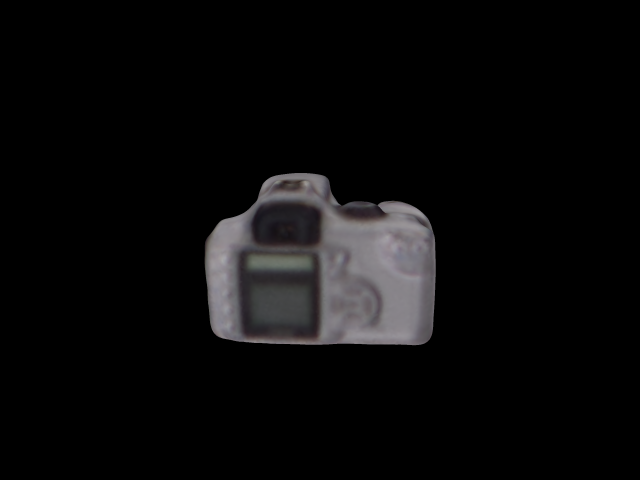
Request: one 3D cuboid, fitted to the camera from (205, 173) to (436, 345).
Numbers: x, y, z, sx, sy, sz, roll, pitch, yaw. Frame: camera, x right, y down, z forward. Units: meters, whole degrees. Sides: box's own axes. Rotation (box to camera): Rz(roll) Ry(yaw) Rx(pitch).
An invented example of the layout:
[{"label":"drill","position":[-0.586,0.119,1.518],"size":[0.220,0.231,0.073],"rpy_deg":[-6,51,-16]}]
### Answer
[{"label":"camera","position":[0.004,0.001,0.400],"size":[0.143,0.101,0.137],"rpy_deg":[1,15,4]}]
